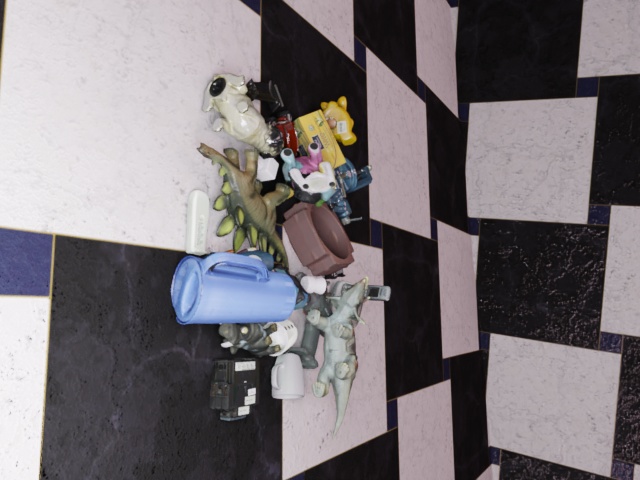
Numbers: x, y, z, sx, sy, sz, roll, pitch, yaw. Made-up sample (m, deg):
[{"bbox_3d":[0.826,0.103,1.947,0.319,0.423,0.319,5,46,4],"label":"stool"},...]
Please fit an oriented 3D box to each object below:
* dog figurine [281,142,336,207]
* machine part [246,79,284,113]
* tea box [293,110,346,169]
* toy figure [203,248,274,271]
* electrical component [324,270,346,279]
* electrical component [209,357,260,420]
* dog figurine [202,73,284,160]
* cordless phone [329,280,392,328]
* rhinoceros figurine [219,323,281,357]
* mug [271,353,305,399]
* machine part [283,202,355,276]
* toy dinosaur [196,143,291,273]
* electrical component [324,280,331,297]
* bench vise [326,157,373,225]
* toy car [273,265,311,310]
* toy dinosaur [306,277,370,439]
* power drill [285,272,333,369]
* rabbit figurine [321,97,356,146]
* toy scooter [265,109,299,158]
[{"bbox_3d":[-0.038,-0.145,1.382,0.219,0.108,0.191,106,-39,-69],"label":"dog figurine"},{"bbox_3d":[-0.143,-0.378,1.394,0.139,0.039,0.084,-7,84,-59],"label":"machine part"},{"bbox_3d":[-0.010,-0.271,1.524,0.098,0.068,0.169,-34,100,-41],"label":"tea box"},{"bbox_3d":[-0.182,0.048,1.185,0.154,0.057,0.064,2,63,-21],"label":"toy figure"},{"bbox_3d":[0.038,0.058,1.634,0.075,0.048,0.119,0,87,-60],"label":"electrical component"},{"bbox_3d":[-0.188,0.329,1.195,0.114,0.058,0.134,18,71,-56],"label":"electrical component"},{"bbox_3d":[-0.172,-0.291,1.264,0.190,0.121,0.172,27,47,-58],"label":"dog figurine"},{"bbox_3d":[0.122,0.197,1.619,0.088,0.184,0.146,57,40,-46],"label":"cordless phone"},{"bbox_3d":[-0.161,0.216,1.219,0.190,0.112,0.073,49,28,-61],"label":"rhinoceros figurine"},{"bbox_3d":[-0.088,0.339,1.353,0.109,0.081,0.107,31,49,-47],"label":"mug"},{"bbox_3d":[-0.003,-0.004,1.470,0.201,0.087,0.201,-3,66,-63],"label":"machine part"},{"bbox_3d":[-0.156,-0.061,1.276,0.470,0.105,0.198,50,52,-49],"label":"toy dinosaur"},{"bbox_3d":[0.005,0.151,1.586,0.094,0.021,0.063,-9,94,-60],"label":"electrical component"},{"bbox_3d":[0.088,-0.169,1.662,0.240,0.129,0.223,-27,90,-39],"label":"bench vise"},{"bbox_3d":[-0.095,0.137,1.342,0.109,0.103,0.161,52,0,18],"label":"toy car"},{"bbox_3d":[0.056,0.297,1.424,0.192,0.131,0.404,12,80,-61],"label":"toy dinosaur"},{"bbox_3d":[-0.035,0.229,1.464,0.231,0.086,0.207,57,34,-38],"label":"power drill"},{"bbox_3d":[0.049,-0.359,1.682,0.173,0.122,0.162,3,73,-73],"label":"rabbit figurine"},{"bbox_3d":[-0.107,-0.263,1.413,0.184,0.075,0.135,-45,125,-58],"label":"toy scooter"}]
